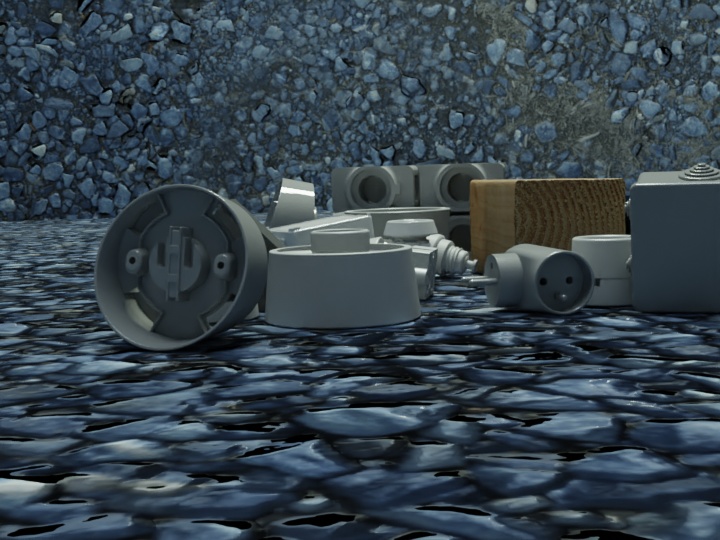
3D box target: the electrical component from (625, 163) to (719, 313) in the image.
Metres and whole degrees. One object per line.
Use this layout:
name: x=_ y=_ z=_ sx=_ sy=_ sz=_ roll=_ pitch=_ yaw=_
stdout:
electrical component: x=0.227 y=-0.021 z=0.715 sx=0.100 sy=0.099 sz=0.048 roll=0 pitch=18 yaw=19

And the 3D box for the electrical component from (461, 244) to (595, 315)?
electrical component: x=0.111 y=0.006 z=0.750 sx=0.079 sy=0.043 sz=0.077 roll=-3 pitch=5 yaw=-11

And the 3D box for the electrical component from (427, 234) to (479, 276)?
electrical component: x=0.072 y=-0.013 z=0.999 sx=0.078 sy=0.040 sz=0.040 roll=16 pitch=12 yaw=22

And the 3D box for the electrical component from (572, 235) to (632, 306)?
electrical component: x=0.180 y=0.000 z=0.780 sx=0.055 sy=0.047 sz=0.055 roll=-2 pitch=5 yaw=0

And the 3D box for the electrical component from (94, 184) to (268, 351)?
electrical component: x=-0.107 y=-0.002 z=0.653 sx=0.099 sy=0.099 sz=0.064 roll=0 pitch=-1 yaw=16

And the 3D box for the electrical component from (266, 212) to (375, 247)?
electrical component: x=-0.039 y=-0.013 z=0.962 sx=0.096 sy=0.061 sz=0.062 roll=-13 pitch=9 yaw=-27

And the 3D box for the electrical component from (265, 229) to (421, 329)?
electrical component: x=-0.013 y=0.003 z=0.740 sx=0.108 sy=0.060 sz=0.108 roll=-2 pitch=5 yaw=0

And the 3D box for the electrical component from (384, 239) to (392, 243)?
electrical component: x=0.004 y=-0.010 z=1.025 sx=0.061 sy=0.035 sz=0.035 roll=-4 pitch=5 yaw=8

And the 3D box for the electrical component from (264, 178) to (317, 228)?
electrical component: x=-0.080 y=-0.049 z=1.162 sx=0.064 sy=0.099 sz=0.099 roll=4 pitch=4 yaw=-9

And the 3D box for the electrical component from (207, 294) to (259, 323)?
electrical component: x=-0.100 y=0.010 z=0.759 sx=0.055 sy=0.047 sz=0.055 roll=-2 pitch=5 yaw=0

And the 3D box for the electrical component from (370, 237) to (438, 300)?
electrical component: x=0.029 y=0.000 z=0.851 sx=0.055 sy=0.048 sz=0.066 roll=7 pitch=7 yaw=12

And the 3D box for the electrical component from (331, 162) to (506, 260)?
electrical component: x=0.065 y=-0.062 z=1.177 sx=0.186 sy=0.105 sz=0.060 roll=-1 pitch=5 yaw=11

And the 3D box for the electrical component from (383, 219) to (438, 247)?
electrical component: x=0.045 y=-0.016 z=0.953 sx=0.048 sy=0.055 sz=0.066 roll=-2 pitch=5 yaw=-1

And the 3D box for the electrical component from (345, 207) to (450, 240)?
electrical component: x=0.039 y=-0.031 z=1.092 sx=0.108 sy=0.060 sz=0.108 roll=-2 pitch=5 yaw=0
